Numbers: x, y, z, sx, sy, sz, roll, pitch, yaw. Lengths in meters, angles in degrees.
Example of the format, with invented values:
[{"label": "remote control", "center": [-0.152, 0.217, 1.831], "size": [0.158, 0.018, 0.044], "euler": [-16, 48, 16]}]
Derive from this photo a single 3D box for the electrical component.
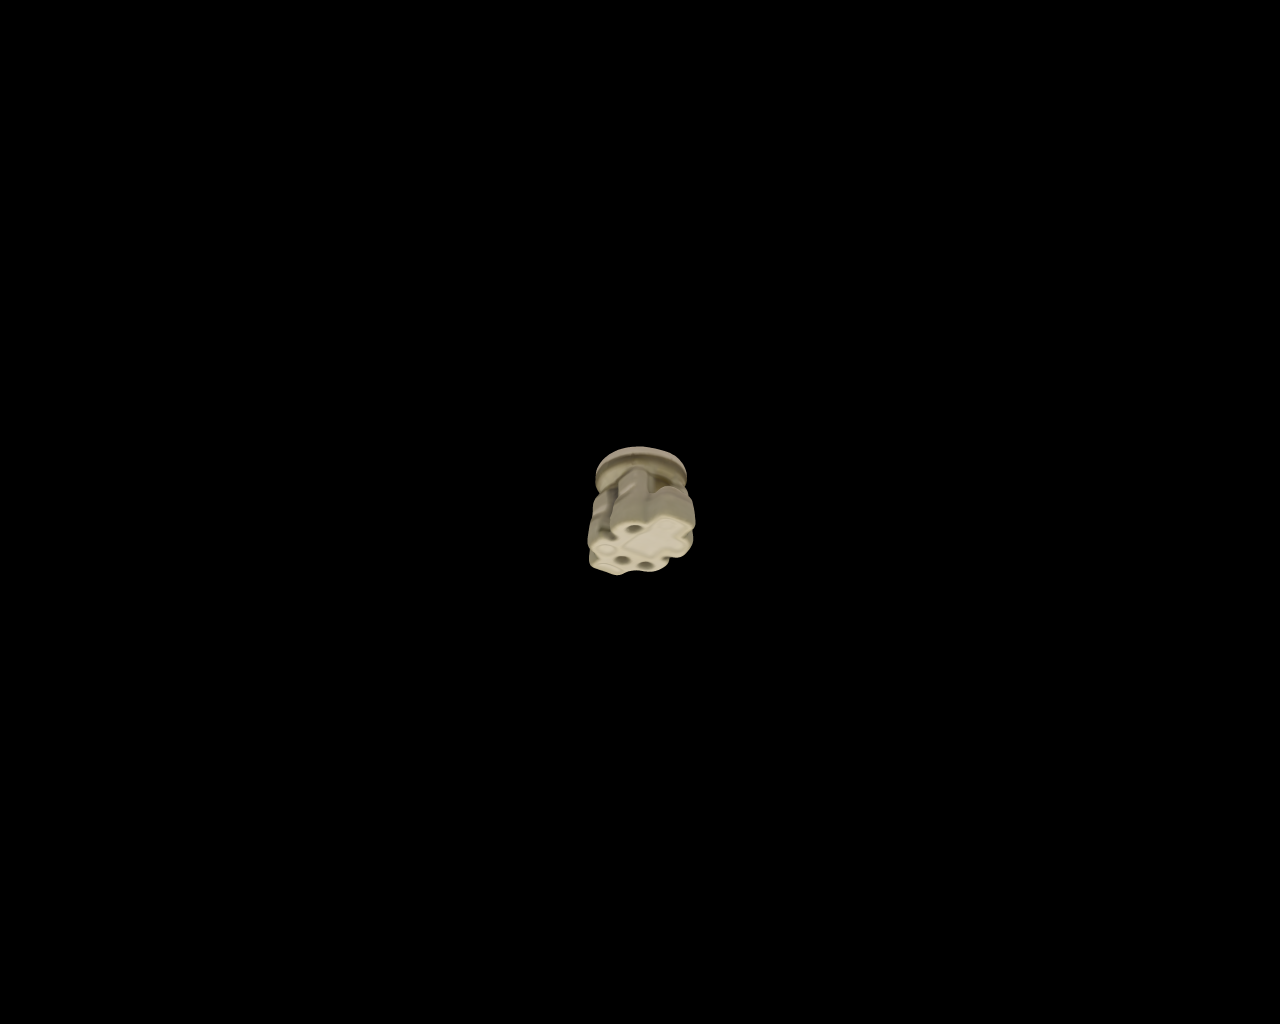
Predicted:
[{"label": "electrical component", "center": [0.001, -0.003, 0.650], "size": [0.058, 0.057, 0.078], "euler": [22, -39, -30]}]
